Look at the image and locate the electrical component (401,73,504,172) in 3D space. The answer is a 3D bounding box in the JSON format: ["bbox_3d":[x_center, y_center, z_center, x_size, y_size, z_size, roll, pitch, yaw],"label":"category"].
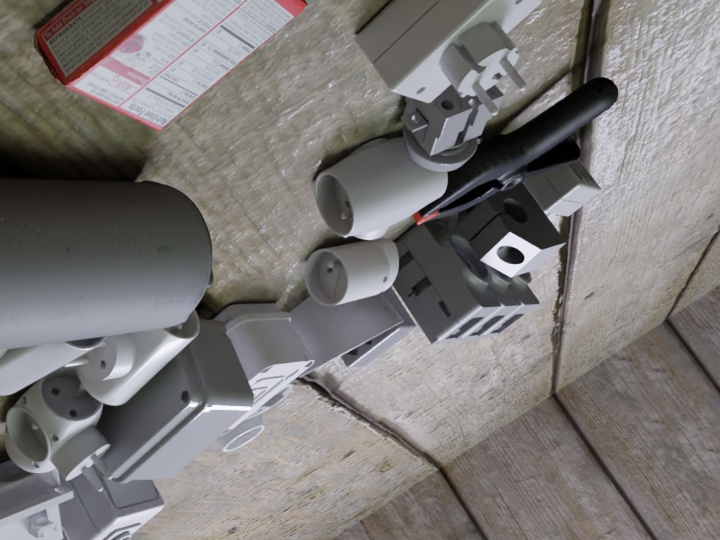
[{"bbox_3d":[0.053,-0.093,0.660,0.066,0.048,0.055,-25,154,-26],"label":"electrical component"}]

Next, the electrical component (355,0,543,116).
[{"bbox_3d":[0.056,-0.114,0.550,0.083,0.075,0.047,-40,162,23],"label":"electrical component"}]

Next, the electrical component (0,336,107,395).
[{"bbox_3d":[-0.186,0.030,0.561,0.077,0.044,0.079,-27,149,34],"label":"electrical component"}]

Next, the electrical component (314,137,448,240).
[{"bbox_3d":[0.008,-0.046,0.709,0.077,0.044,0.079,-24,161,-30],"label":"electrical component"}]

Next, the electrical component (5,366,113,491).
[{"bbox_3d":[-0.196,0.115,0.726,0.044,0.079,0.077,-33,169,-48],"label":"electrical component"}]

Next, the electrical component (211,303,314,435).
[{"bbox_3d":[-0.103,0.079,0.835,0.113,0.057,0.078,-40,162,21],"label":"electrical component"}]

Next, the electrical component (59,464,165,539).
[{"bbox_3d":[-0.202,0.176,0.856,0.061,0.096,0.062,-41,161,21],"label":"electrical component"}]

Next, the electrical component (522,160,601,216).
[{"bbox_3d":[0.156,-0.065,0.924,0.077,0.047,0.066,-40,162,22],"label":"electrical component"}]

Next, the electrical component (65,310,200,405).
[{"bbox_3d":[-0.154,0.050,0.683,0.077,0.043,0.079,-42,161,26],"label":"electrical component"}]

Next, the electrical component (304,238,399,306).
[{"bbox_3d":[0.000,0.000,0.827,0.081,0.043,0.043,-13,154,-50],"label":"electrical component"}]

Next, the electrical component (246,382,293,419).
[{"bbox_3d":[-0.092,0.093,0.912,0.055,0.047,0.055,-30,163,-10],"label":"electrical component"}]

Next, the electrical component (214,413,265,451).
[{"bbox_3d":[-0.115,0.125,0.946,0.048,0.055,0.066,-43,161,30],"label":"electrical component"}]

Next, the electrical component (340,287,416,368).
[{"bbox_3d":[0.017,0.052,1.000,0.066,0.047,0.077,-39,163,20],"label":"electrical component"}]

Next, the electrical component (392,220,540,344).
[{"bbox_3d":[0.092,0.008,0.937,0.062,0.089,0.150,-40,162,22],"label":"electrical component"}]

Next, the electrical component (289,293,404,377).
[{"bbox_3d":[-0.017,0.050,0.900,0.099,0.064,0.099,-30,163,-10],"label":"electrical component"}]

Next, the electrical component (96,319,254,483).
[{"bbox_3d":[-0.139,0.091,0.756,0.113,0.078,0.057,-42,149,26],"label":"electrical component"}]

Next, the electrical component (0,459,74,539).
[{"bbox_3d":[-0.280,0.186,0.778,0.079,0.063,0.121,8,-162,44],"label":"electrical component"}]
